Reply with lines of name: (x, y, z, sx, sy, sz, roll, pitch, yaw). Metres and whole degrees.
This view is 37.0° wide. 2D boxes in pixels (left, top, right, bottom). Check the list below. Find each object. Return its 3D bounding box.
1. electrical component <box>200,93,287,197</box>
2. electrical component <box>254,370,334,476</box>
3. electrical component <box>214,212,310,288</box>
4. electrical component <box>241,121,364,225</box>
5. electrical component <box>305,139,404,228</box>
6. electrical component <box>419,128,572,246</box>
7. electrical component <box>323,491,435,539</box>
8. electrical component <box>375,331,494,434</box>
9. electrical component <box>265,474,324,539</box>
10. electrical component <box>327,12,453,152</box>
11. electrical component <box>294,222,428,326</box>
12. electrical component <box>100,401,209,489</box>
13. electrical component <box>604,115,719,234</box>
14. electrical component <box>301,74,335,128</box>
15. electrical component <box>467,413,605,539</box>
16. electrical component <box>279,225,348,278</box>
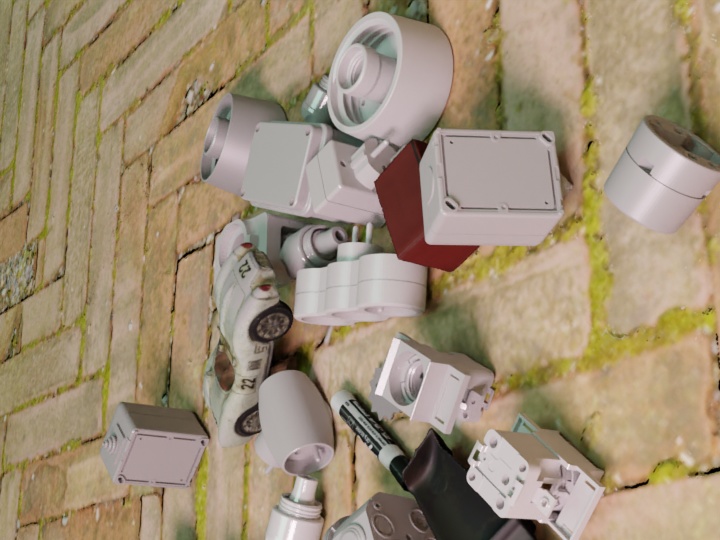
electrical component: (-0.116, -0.122, 1.049, 0.099, 0.064, 0.099, -49, 33, 48)
electrical component: (-0.062, 0.137, 0.891, 0.079, 0.044, 0.077, -54, 41, 31)
electrical component: (-0.092, -0.014, 0.969, 0.089, 0.056, 0.050, -21, 63, 50)
electrical component: (-0.049, -0.085, 0.925, 0.113, 0.057, 0.078, 15, 92, 58)
electrical component: (0.007, -0.077, 0.841, 0.077, 0.066, 0.047, -41, 49, 41)
electrical component: (0.090, -0.052, 0.707, 0.061, 0.096, 0.061, 113, 156, -67)
electrical component: (0.018, 0.195, 0.734, 0.051, 0.080, 0.080, -47, 45, 29)
electrical component: (0.053, 0.077, 0.733, 0.081, 0.064, 0.042, 31, 105, 53)
electrical component: (-0.049, 0.195, 0.858, 0.043, 0.043, 0.062, 15, 91, 55)
electrical component: (0.016, -0.152, 0.855, 0.108, 0.060, 0.108, -22, 62, 50)
electrical component: (0.000, 0.000, 0.839, 0.138, 0.052, 0.073, -12, 71, 53)
electrical component: (-0.206, 0.167, 1.038, 0.061, 0.096, 0.061, 43, 115, 51)
electrical component: (0.173, -0.054, 0.615, 0.047, 0.055, 0.055, -60, 39, 29)
electrical component: (-0.026, -0.155, 0.938, 0.061, 0.035, 0.035, -61, 38, 19)
electrical component: (0.103, 0.124, 0.649, 0.081, 0.064, 0.042, 42, 113, 52)
electrical component: (-0.035, -0.018, 0.902, 0.062, 0.043, 0.043, -28, 58, 46)
